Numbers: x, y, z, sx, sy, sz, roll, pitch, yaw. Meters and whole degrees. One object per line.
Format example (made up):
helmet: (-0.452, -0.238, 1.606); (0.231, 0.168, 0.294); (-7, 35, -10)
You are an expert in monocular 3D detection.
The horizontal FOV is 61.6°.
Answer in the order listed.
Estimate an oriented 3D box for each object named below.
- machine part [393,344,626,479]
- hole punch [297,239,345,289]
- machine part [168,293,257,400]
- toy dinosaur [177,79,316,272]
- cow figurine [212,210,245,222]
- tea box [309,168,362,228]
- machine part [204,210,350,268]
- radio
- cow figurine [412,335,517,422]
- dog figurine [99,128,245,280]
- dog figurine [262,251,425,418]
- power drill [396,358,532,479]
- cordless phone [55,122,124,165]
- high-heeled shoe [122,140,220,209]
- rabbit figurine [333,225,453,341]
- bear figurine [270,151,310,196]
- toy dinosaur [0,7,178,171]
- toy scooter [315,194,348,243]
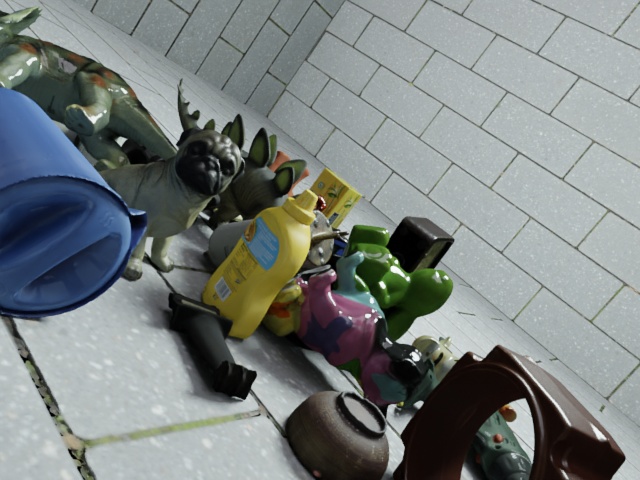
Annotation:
machine part: (0.169, 0.221, 0.527); (0.087, 0.201, 0.202); (30, 13, -20)
hole punch: (0.017, 0.058, 0.923); (0.115, 0.142, 0.092); (15, 18, -33)
machine part: (-0.113, 0.106, 0.566); (0.084, 0.039, 0.139); (36, 6, -47)
toy dinosaur: (-0.135, -0.097, 0.903); (0.472, 0.198, 0.105); (43, 10, 20)
cow figurine: (-0.133, -0.049, 1.038); (0.167, 0.068, 0.098); (28, 20, -24)
tea box: (0.008, -0.074, 1.293); (0.098, 0.169, 0.068); (42, 13, 33)
machine part: (-0.071, 0.005, 0.746); (0.243, 0.079, 0.079); (-6, -16, 34)
radio: (0.143, 0.066, 0.999); (0.073, 0.229, 0.131); (39, 14, 25)
cow figurine: (0.241, 0.241, 0.941); (0.195, 0.085, 0.127); (43, 5, 4)
dog figurine: (-0.199, -0.073, 0.637); (0.172, 0.190, 0.121); (35, 11, -2)
dog figurine: (0.031, 0.140, 0.705); (0.108, 0.192, 0.219); (-23, 89, -57)
power drill: (0.213, 0.270, 0.769); (0.207, 0.086, 0.232); (34, 10, 7)
cordless phone: (-0.359, -0.147, 0.758); (0.146, 0.088, 0.184); (30, 27, -30)
high-heeled shoe: (-0.236, -0.109, 0.875); (0.249, 0.086, 0.145); (24, 23, 18)
rabbit figurine: (0.111, 0.076, 0.802); (0.170, 0.159, 0.121); (16, 16, -6)
bear figurine: (-0.051, -0.075, 1.157); (0.195, 0.132, 0.120); (44, -5, -36)
toy dinosaur: (-0.327, -0.196, 0.700); (0.404, 0.131, 0.192); (28, 45, -24)
toy scooter: (-0.002, -0.003, 0.999); (0.184, 0.135, 0.075); (36, 11, 3)
